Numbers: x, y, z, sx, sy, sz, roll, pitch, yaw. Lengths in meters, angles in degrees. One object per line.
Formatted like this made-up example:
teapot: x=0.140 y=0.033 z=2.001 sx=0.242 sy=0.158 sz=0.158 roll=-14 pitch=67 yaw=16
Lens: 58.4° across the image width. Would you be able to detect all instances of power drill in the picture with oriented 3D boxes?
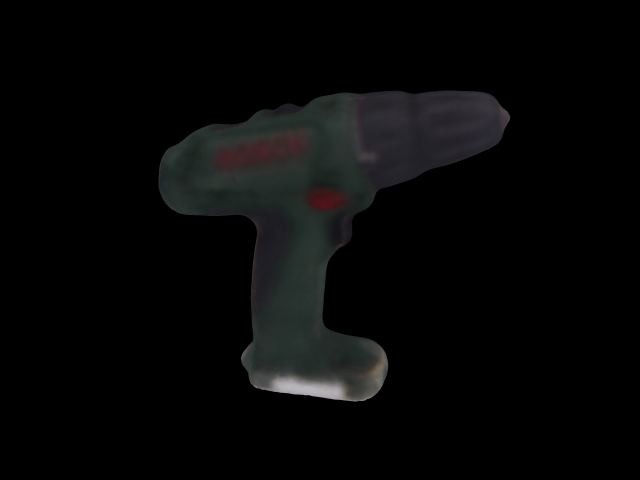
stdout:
power drill: x=0.004 y=0.001 z=0.400 sx=0.229 sy=0.208 sz=0.076 roll=4 pitch=20 yaw=12
